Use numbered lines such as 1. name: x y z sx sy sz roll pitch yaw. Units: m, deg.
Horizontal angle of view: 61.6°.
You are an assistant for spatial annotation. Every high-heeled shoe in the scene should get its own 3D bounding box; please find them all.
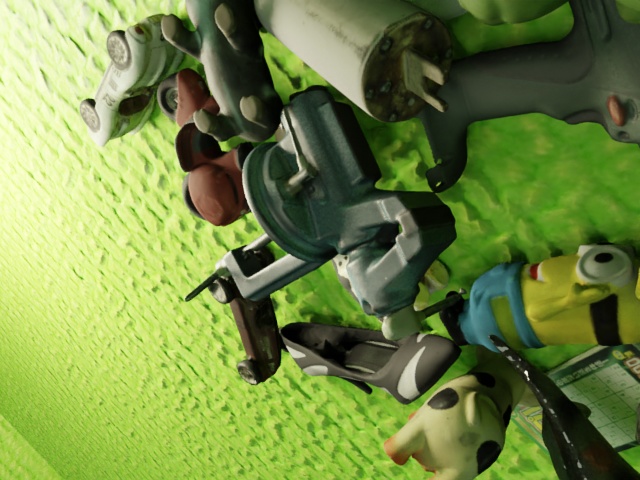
1. high-heeled shoe: 0.046 0.117 0.617 0.145 0.086 0.248 39 145 -2

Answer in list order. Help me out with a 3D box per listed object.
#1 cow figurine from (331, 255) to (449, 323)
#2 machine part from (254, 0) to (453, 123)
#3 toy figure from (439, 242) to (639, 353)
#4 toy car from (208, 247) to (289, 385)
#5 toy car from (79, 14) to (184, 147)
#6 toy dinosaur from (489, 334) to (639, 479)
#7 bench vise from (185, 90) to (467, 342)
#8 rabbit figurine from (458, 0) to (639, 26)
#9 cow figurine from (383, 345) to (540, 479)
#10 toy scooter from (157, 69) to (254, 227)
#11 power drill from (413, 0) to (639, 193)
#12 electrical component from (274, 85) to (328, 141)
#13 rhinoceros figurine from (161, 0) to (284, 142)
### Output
1. cow figurine: 0.044 0.021 0.574 0.167 0.068 0.098 41 141 6
2. machine part: 0.018 -0.160 0.407 0.243 0.079 0.079 49 144 39
3. toy figure: 0.200 0.057 0.473 0.180 0.082 0.089 -23 123 36
4. toy car: -0.081 0.102 0.703 0.053 0.089 0.201 8 123 36
5. toy car: -0.215 -0.179 0.614 0.056 0.073 0.202 52 135 -2
6. toy dinosaur: 0.292 0.243 0.430 0.405 0.192 0.131 27 128 -6
7. bench vise: -0.007 0.001 0.479 0.241 0.129 0.223 -31 89 36
8. rabbit figurine: 0.151 -0.154 0.258 0.170 0.121 0.159 14 104 29
9. cow figurine: 0.148 0.161 0.518 0.127 0.195 0.085 -46 71 16
10. toy scooter: -0.102 -0.099 0.591 0.135 0.075 0.183 2 117 32
11. power drill: 0.174 -0.090 0.389 0.207 0.086 0.231 -7 114 43
12. electrical component: -0.011 -0.103 0.543 0.078 0.045 0.102 32 139 55
13. rhinoceros figurine: -0.076 -0.182 0.484 0.073 0.112 0.190 -8 101 30
